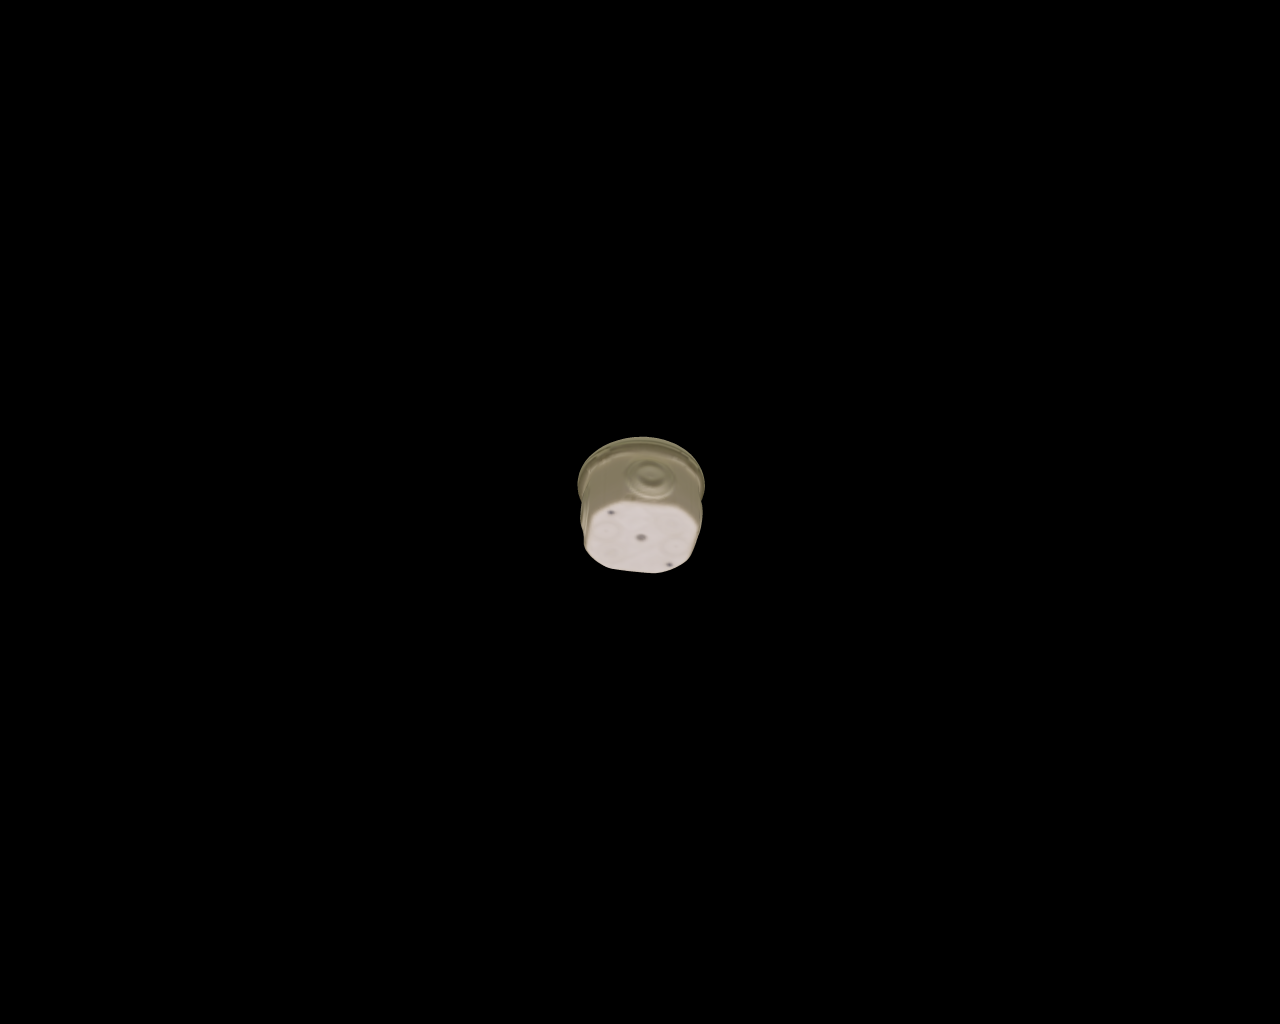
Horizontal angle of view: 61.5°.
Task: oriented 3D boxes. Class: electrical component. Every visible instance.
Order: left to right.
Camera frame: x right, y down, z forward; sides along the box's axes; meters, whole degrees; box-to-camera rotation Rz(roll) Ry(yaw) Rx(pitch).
[{"bbox_3d":[0.001,-0.003,0.650,0.080,0.051,0.080,0,-43,0],"label":"electrical component"}]
